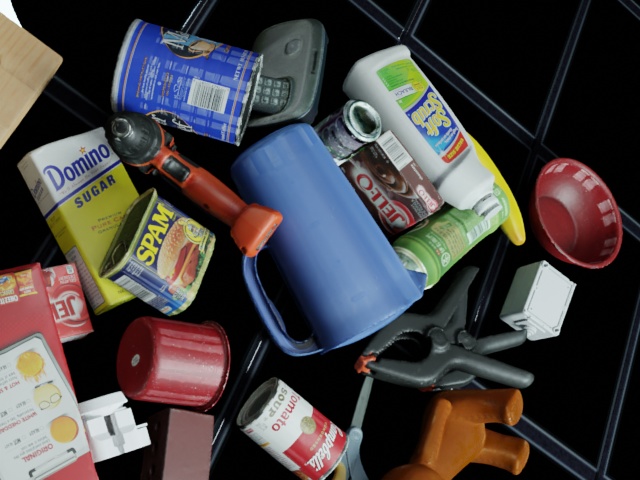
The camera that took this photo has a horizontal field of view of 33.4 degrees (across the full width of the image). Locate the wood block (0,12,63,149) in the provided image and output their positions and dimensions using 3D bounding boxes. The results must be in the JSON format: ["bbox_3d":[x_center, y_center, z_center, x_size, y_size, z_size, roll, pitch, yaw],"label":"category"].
[{"bbox_3d":[-0.346,-0.113,1.023,0.090,0.090,0.206,36,55,-16],"label":"wood block"}]

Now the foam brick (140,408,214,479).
[{"bbox_3d":[-0.141,0.210,1.052,0.051,0.053,0.078,16,63,-28],"label":"foam brick"}]

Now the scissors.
[{"bbox_3d":[0.047,0.238,1.190,0.096,0.016,0.201,45,53,-13],"label":"scissors"}]

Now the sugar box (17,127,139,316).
[{"bbox_3d":[-0.226,-0.022,1.093,0.093,0.048,0.176,-27,89,-40],"label":"sugar box"}]

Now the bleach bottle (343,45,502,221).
[{"bbox_3d":[0.139,-0.128,1.320,0.102,0.068,0.251,-25,67,-36],"label":"bleach bottle"}]

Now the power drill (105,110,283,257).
[{"bbox_3d":[-0.128,-0.060,1.078,0.187,0.184,0.057,39,91,3],"label":"power drill"}]

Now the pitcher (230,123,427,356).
[{"bbox_3d":[-0.008,0.001,1.188,0.243,0.145,0.149,59,33,5],"label":"pitcher"}]

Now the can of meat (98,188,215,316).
[{"bbox_3d":[-0.159,0.014,1.059,0.083,0.058,0.102,36,51,-23],"label":"can of meat"}]

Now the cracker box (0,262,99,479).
[{"bbox_3d":[-0.302,0.144,0.940,0.164,0.072,0.214,-14,80,-20],"label":"cracker box"}]

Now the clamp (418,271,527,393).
[{"bbox_3d":[0.181,0.130,1.305,0.120,0.039,0.171,34,59,2],"label":"clamp"}]

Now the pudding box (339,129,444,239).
[{"bbox_3d":[0.084,-0.066,1.291,0.039,0.090,0.113,-37,93,-39],"label":"pudding box"}]

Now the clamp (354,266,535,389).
[{"bbox_3d":[0.134,0.112,1.255,0.209,0.036,0.164,-7,60,-20],"label":"clamp"}]

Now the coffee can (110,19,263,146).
[{"bbox_3d":[-0.141,-0.168,1.144,0.140,0.103,0.102,15,61,-1],"label":"coffee can"}]

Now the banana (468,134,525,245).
[{"bbox_3d":[0.212,-0.081,1.411,0.198,0.037,0.069,52,37,-9],"label":"banana"}]

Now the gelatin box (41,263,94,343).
[{"bbox_3d":[-0.272,0.066,1.036,0.089,0.030,0.073,-10,78,-35],"label":"gelatin box"}]

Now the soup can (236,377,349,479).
[{"bbox_3d":[-0.029,0.200,1.122,0.102,0.069,0.068,41,54,-12],"label":"soup can"}]

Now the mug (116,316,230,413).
[{"bbox_3d":[-0.153,0.114,1.062,0.081,0.093,0.117,13,25,-36],"label":"mug"}]

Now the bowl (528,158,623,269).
[{"bbox_3d":[0.339,-0.030,1.468,0.161,0.055,0.162,13,64,-29],"label":"bowl"}]
